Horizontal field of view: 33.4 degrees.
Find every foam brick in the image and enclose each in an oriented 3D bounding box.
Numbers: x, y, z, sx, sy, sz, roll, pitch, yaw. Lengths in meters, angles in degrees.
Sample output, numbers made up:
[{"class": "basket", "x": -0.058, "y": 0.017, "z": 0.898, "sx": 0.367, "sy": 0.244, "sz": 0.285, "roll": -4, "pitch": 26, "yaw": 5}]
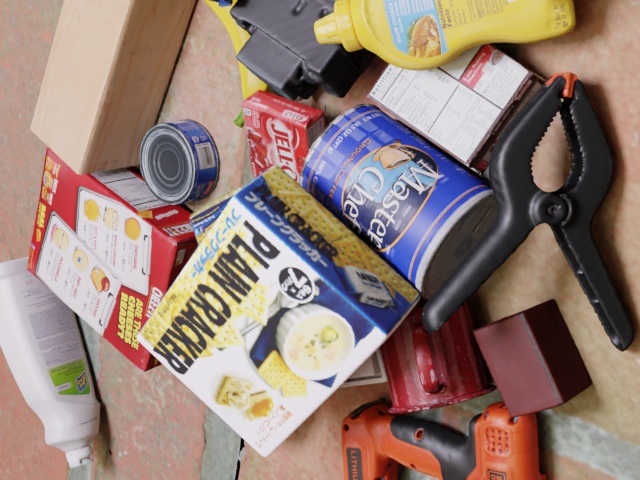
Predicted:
[{"class": "foam brick", "x": 0.169, "y": 0.094, "z": 0.849, "sx": 0.051, "sy": 0.052, "sz": 0.078, "roll": -29, "pitch": 80, "yaw": 41}]

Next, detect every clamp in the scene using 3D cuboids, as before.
[{"class": "clamp", "x": 0.157, "y": -0.019, "z": 0.791, "sx": 0.036, "sy": 0.164, "sz": 0.210, "roll": -148, "pitch": 58, "yaw": -78}]

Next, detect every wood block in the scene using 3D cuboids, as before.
[{"class": "wood block", "x": -0.211, "y": -0.180, "z": 1.083, "sx": 0.091, "sy": 0.090, "sz": 0.206, "roll": 41, "pitch": 124, "yaw": 26}]

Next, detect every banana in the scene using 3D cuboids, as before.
[{"class": "banana", "x": -0.088, "y": -0.205, "z": 0.991, "sx": 0.069, "sy": 0.037, "sz": 0.198, "roll": -25, "pitch": 78, "yaw": -3}]

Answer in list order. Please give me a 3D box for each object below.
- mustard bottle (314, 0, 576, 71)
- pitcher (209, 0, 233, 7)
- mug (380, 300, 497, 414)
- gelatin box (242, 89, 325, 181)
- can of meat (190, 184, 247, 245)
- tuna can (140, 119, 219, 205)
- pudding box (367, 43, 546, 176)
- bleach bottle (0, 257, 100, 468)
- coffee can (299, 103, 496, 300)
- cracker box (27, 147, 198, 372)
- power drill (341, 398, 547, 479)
[{"class": "mustard bottle", "x": 0.088, "y": -0.179, "z": 0.798, "sx": 0.192, "sy": 0.058, "sz": 0.096, "roll": -12, "pitch": 96, "yaw": 16}, {"class": "pitcher", "x": -0.059, "y": -0.325, "z": 0.867, "sx": 0.149, "sy": 0.145, "sz": 0.243, "roll": 39, "pitch": 114, "yaw": -16}, {"class": "mug", "x": 0.090, "y": 0.094, "z": 0.880, "sx": 0.093, "sy": 0.117, "sz": 0.081, "roll": -14, "pitch": 86, "yaw": 13}, {"class": "gelatin box", "x": -0.031, "y": -0.085, "z": 0.966, "sx": 0.073, "sy": 0.030, "sz": 0.089, "roll": 24, "pitch": 140, "yaw": 28}, {"class": "can of meat", "x": -0.074, "y": -0.002, "z": 1.032, "sx": 0.102, "sy": 0.057, "sz": 0.084, "roll": -25, "pitch": 83, "yaw": 42}, {"class": "tuna can", "x": -0.144, "y": -0.079, "z": 1.087, "sx": 0.086, "sy": 0.033, "sz": 0.086, "roll": 12, "pitch": 108, "yaw": 38}, {"class": "pudding box", "x": 0.106, "y": -0.119, "z": 0.841, "sx": 0.114, "sy": 0.039, "sz": 0.090, "roll": 40, "pitch": 102, "yaw": 29}, {"class": "bleach bottle", "x": -0.321, "y": 0.146, "z": 1.251, "sx": 0.068, "sy": 0.102, "sz": 0.251, "roll": -18, "pitch": 88, "yaw": 38}, {"class": "coffee can", "x": 0.067, "y": -0.032, "z": 0.871, "sx": 0.140, "sy": 0.102, "sz": 0.103, "roll": 39, "pitch": 124, "yaw": 27}, {"class": "cracker box", "x": -0.218, "y": 0.012, "z": 1.150, "sx": 0.214, "sy": 0.071, "sz": 0.164, "roll": 34, "pitch": 122, "yaw": 28}, {"class": "power drill", "x": 0.109, "y": 0.221, "z": 0.932, "sx": 0.188, "sy": 0.057, "sz": 0.184, "roll": 4, "pitch": 101, "yaw": 38}]
